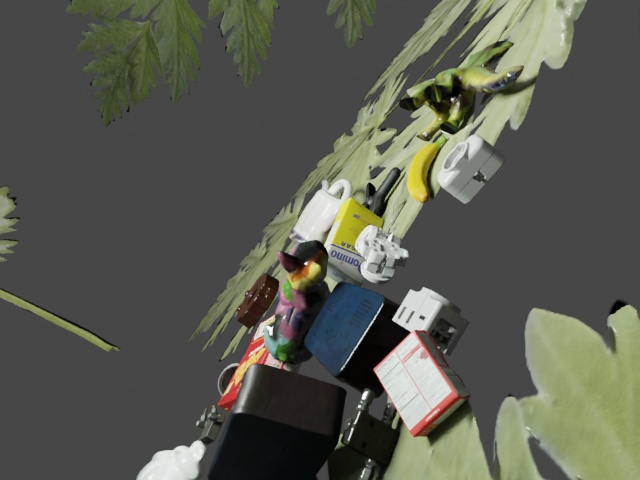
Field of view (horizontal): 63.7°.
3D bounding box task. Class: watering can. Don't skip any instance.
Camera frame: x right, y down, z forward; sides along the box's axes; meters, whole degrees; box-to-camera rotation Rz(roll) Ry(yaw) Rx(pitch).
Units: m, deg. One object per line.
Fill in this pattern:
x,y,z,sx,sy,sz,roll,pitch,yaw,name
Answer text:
0.004,-0.071,1.405,0.224,0.103,0.350,-55,13,2,watering can

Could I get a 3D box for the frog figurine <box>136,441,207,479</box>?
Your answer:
-0.311,0.512,1.104,0.158,0.121,0.140,-45,47,9,frog figurine

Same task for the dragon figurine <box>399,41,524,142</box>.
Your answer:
0.299,-0.333,1.044,0.246,0.121,0.409,-52,20,-20,dragon figurine
